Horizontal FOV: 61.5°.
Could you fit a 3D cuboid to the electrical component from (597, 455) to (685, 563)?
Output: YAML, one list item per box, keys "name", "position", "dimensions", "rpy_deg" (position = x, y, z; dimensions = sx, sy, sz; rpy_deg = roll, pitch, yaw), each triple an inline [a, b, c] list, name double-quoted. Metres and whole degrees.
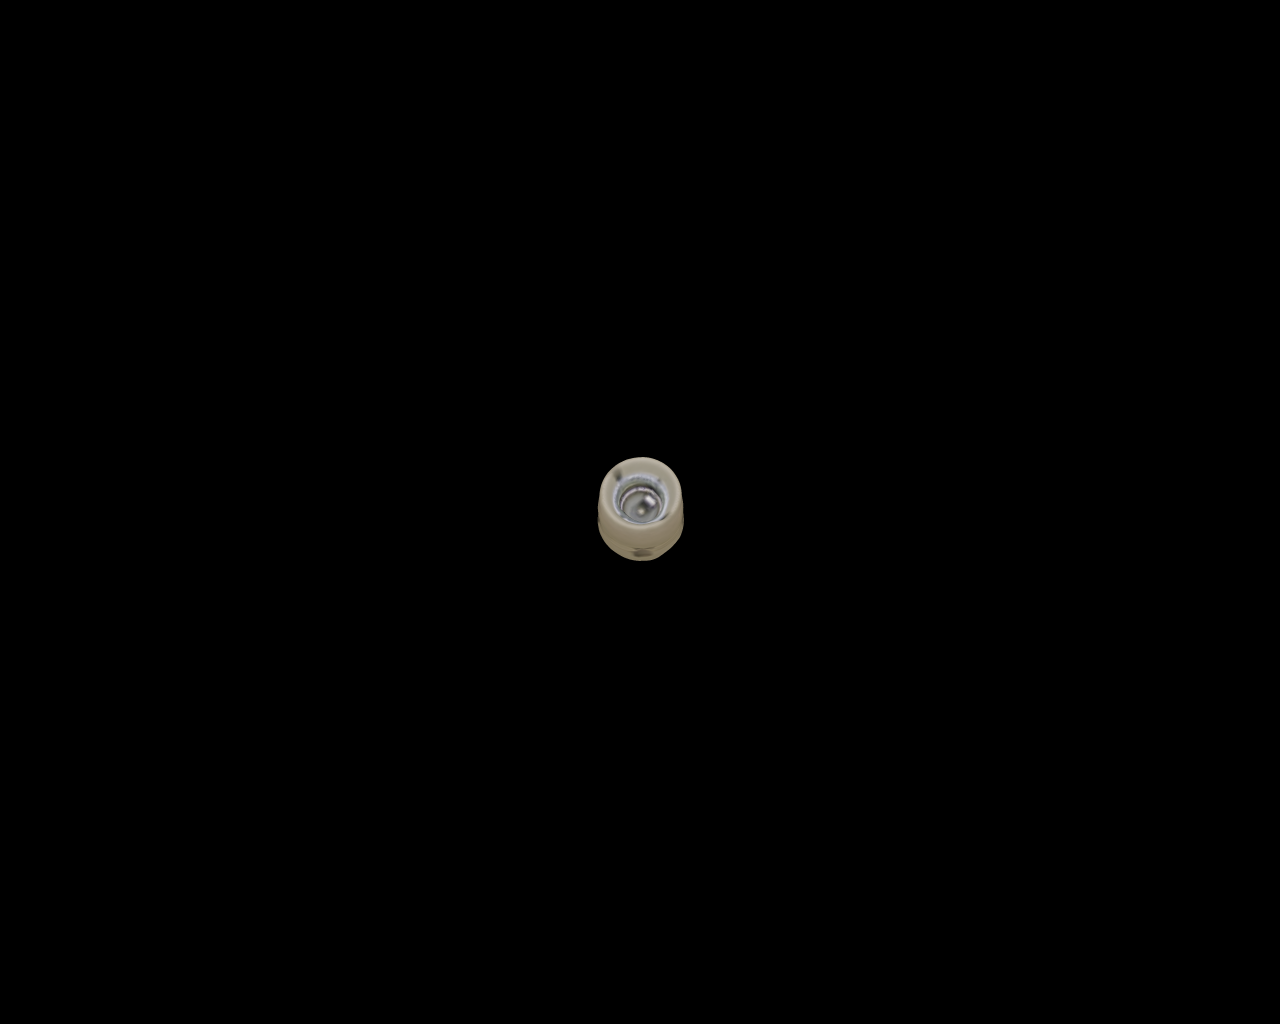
- name: "electrical component"
  position: [0.001, -0.003, 0.650]
  dimensions: [0.055, 0.055, 0.047]
  rpy_deg: [0, -23, 0]
